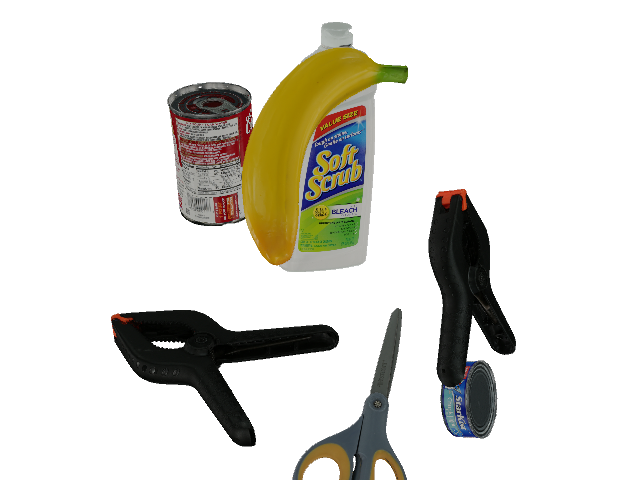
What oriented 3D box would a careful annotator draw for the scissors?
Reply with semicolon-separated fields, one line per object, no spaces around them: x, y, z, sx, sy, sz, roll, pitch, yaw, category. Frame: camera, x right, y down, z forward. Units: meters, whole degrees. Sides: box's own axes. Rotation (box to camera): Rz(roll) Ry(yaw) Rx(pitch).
0.025;0.135;0.831;0.096;0.201;0.016;4;-37;-9;scissors

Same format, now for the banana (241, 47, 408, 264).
-0.009;-0.069;0.691;0.070;0.197;0.037;22;-35;14;banana

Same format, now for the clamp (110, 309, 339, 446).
-0.098;0.102;0.982;0.210;0.036;0.164;19;36;30;clamp

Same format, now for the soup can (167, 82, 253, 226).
-0.088;-0.071;0.884;0.068;0.102;0.068;-1;30;1;soup can

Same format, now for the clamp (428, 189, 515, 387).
0.125;0.044;0.949;0.039;0.171;0.120;-11;13;32;clamp

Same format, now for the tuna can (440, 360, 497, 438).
0.165;0.176;1.184;0.034;0.086;0.086;-4;-2;30;tuna can

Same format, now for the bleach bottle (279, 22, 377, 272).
0.004;-0.093;1.078;0.102;0.251;0.068;-5;28;-13;bleach bottle
